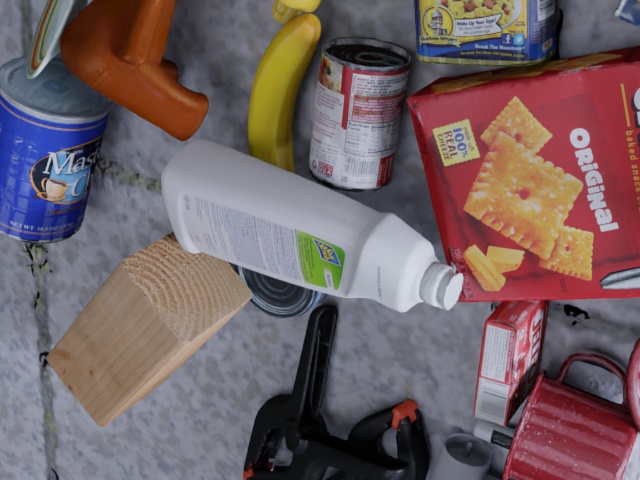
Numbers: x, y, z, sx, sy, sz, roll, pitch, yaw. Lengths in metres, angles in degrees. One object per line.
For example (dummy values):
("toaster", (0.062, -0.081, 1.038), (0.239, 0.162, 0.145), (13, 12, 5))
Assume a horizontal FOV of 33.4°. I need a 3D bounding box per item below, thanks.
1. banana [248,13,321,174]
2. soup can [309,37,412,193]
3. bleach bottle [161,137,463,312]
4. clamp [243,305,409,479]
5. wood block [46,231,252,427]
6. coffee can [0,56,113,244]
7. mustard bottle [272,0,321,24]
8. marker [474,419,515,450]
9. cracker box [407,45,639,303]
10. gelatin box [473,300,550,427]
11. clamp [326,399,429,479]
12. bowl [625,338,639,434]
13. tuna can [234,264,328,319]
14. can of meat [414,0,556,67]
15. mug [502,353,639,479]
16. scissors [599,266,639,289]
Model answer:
("banana", (-0.029, -0.097, 0.861), (0.070, 0.037, 0.198), (23, 130, 27))
("soup can", (0.030, -0.096, 0.815), (0.069, 0.068, 0.102), (20, 121, 23))
("bleach bottle", (-0.005, 0.001, 0.825), (0.251, 0.068, 0.102), (22, 145, 29))
("clamp", (-0.014, 0.163, 0.966), (0.210, 0.036, 0.164), (-37, 66, 46))
("wood block", (-0.161, 0.081, 0.978), (0.090, 0.090, 0.206), (51, 137, 4))
("coffee can", (-0.254, -0.082, 0.978), (0.103, 0.102, 0.140), (33, 125, 16))
("mustard bottle", (0.012, -0.237, 0.769), (0.096, 0.058, 0.192), (41, 127, 12))
("marker", (0.184, 0.174, 0.868), (0.121, 0.020, 0.020), (20, 120, 24))
("cracker box", (0.182, -0.043, 0.740), (0.214, 0.072, 0.164), (-4, 109, 33))
("gelatin box", (0.148, 0.087, 0.818), (0.030, 0.073, 0.089), (16, 118, 26))
("clamp", (0.059, 0.221, 0.956), (0.120, 0.039, 0.172), (36, 125, 14))
("bowl", (0.299, 0.103, 0.738), (0.162, 0.055, 0.162), (16, 120, 30))
("tuna can", (-0.032, 0.025, 0.929), (0.086, 0.033, 0.086), (13, 117, 27))
("can of meat", (0.113, -0.167, 0.738), (0.102, 0.057, 0.084), (9, 117, 30))
("mug", (0.197, 0.144, 0.812), (0.082, 0.093, 0.117), (19, 90, 18))
("scissors", (0.264, -0.004, 0.659), (0.016, 0.201, 0.096), (-151, 72, -64))
